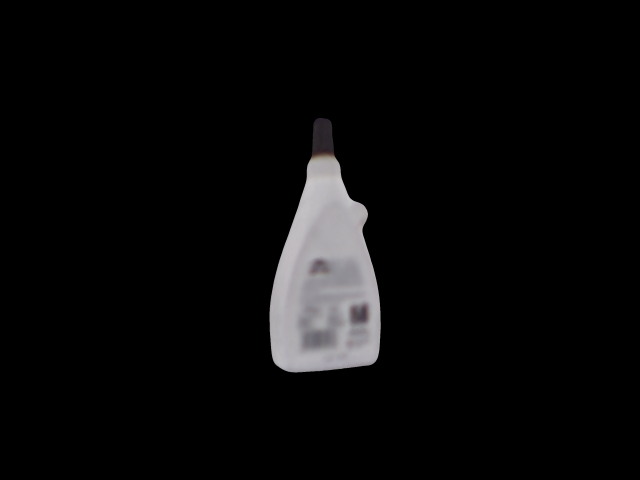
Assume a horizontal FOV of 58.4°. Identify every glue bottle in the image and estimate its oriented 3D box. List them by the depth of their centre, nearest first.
[{"bbox_3d":[0.004,0.001,0.400,0.078,0.173,0.037,0,0,-24],"label":"glue bottle"}]
